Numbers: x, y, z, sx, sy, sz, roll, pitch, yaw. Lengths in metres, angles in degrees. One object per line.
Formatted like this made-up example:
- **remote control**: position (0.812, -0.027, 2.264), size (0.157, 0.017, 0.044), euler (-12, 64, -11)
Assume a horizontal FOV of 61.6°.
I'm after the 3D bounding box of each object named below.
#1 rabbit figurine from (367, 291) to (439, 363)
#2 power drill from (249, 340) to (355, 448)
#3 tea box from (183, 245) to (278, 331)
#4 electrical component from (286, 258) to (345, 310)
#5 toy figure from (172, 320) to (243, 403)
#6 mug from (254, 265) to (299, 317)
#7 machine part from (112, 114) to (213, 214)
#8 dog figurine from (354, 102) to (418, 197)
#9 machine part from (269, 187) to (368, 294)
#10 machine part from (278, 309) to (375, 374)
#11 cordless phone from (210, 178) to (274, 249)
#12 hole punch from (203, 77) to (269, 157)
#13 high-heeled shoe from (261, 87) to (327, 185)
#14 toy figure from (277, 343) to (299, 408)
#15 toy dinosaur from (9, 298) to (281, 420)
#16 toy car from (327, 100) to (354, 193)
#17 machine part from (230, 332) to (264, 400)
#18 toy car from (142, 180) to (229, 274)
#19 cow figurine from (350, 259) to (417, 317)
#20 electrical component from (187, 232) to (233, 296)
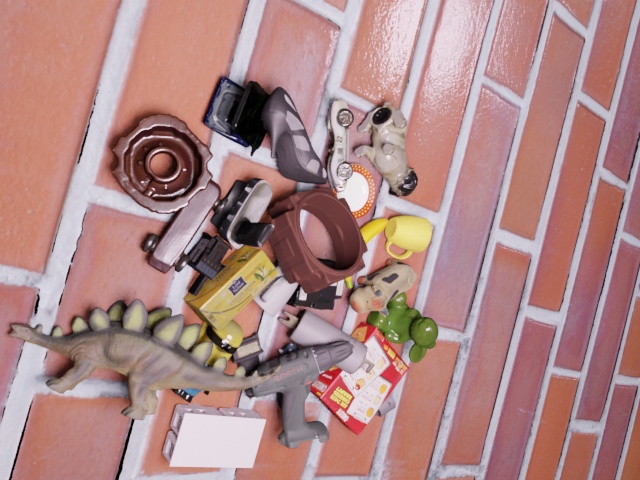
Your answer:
- **rabbit figurine**: position (0.220, 0.224, 1.315), size (0.121, 0.170, 0.159), euler (-36, 114, -24)
- **power drill**: position (-0.027, 0.329, 1.144), size (0.232, 0.086, 0.207), euler (-10, 110, -12)
- **tea box**: position (-0.178, 0.092, 1.078), size (0.169, 0.098, 0.068), euler (-46, 119, -21)
- **electrical component**: position (-0.007, 0.098, 1.217), size (0.134, 0.058, 0.114), euler (10, 93, -34)
- **toy figure**: position (-0.222, 0.239, 1.075), size (0.082, 0.089, 0.180), euler (46, 70, -32)
- **mug**: position (-0.091, 0.095, 1.122), size (0.081, 0.109, 0.107), euler (42, 83, 7)
- **machine part**: position (-0.285, -0.135, 0.978), size (0.179, 0.056, 0.179), euler (1, 87, -19)
- **dog figurine**: position (0.181, -0.213, 1.287), size (0.190, 0.121, 0.172), euler (38, 72, -49)
- **machine part**: position (-0.002, -0.003, 1.130), size (0.201, 0.087, 0.201), euler (-17, 81, -49)
- **machine part**: position (0.017, 0.227, 1.202), size (0.243, 0.079, 0.079), euler (32, 78, -6)
- **cordless phone**: position (-0.124, -0.051, 1.043), size (0.088, 0.184, 0.146), euler (37, 77, -27)
- **hole punch**: position (-0.157, -0.250, 1.064), size (0.115, 0.092, 0.142), euler (33, 74, -63)
- **high-heeled shoe**: position (-0.045, -0.208, 1.125), size (0.248, 0.086, 0.145), euler (24, 70, -62)
- **toy figure**: position (-0.066, 0.301, 1.204), size (0.064, 0.058, 0.154), euler (5, 98, -11)
- **toy dinosaur**: position (-0.308, 0.219, 0.974), size (0.471, 0.105, 0.198), euler (23, 80, -17)
- **toy car**: position (0.042, -0.205, 1.185), size (0.056, 0.073, 0.201), euler (1, 89, -7)
- **machine part**: position (-0.151, 0.275, 1.159), size (0.084, 0.039, 0.138), euler (-21, 106, -38)
- **toy car**: position (-0.260, -0.030, 1.034), size (0.089, 0.053, 0.202), euler (34, 78, -17)
- **cow figurine**: position (0.151, 0.118, 1.282), size (0.195, 0.127, 0.085), euler (-27, 107, -30)
- **electrical component**: position (-0.232, 0.046, 1.053), size (0.047, 0.075, 0.119), euler (42, 76, -32)
